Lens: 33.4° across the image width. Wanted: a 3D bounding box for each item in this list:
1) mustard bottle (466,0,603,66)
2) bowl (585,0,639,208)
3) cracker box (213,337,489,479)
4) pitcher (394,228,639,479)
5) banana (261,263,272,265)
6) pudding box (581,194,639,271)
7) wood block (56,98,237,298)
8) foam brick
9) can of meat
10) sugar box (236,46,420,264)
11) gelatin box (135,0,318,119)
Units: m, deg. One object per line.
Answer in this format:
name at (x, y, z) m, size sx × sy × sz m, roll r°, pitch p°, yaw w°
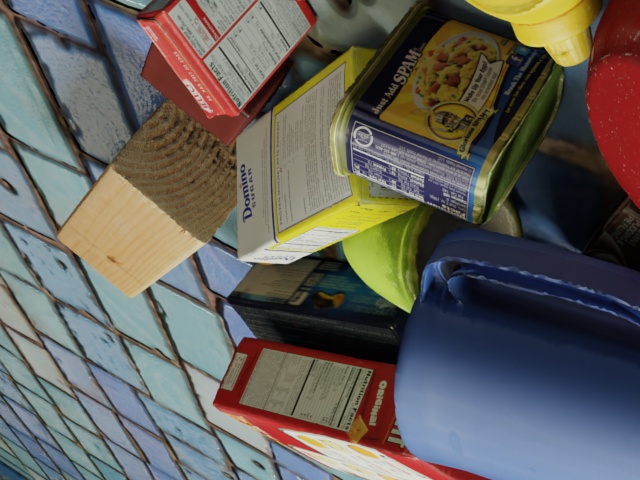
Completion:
mustard bottle at (0.073, -0.152, 0.441) m, size 0.096 × 0.058 × 0.191 m, roll 4°, pitch 139°, yaw 44°
bowl at (0.159, -0.048, 0.436) m, size 0.162 × 0.055 × 0.162 m, roll 56°, pitch 170°, yaw 15°
cracker box at (0.048, 0.145, 0.828) m, size 0.214 × 0.072 × 0.164 m, roll 4°, pitch 156°, yaw 45°
pitcher at (0.164, 0.076, 0.529) m, size 0.243 × 0.148 × 0.145 m, roll 13°, pitch 101°, yaw 36°
banana at (-0.015, -0.012, 0.800) m, size 0.069 × 0.037 × 0.198 m, roll 48°, pitch 152°, yaw -18°
pudding box at (0.192, 0.021, 0.595) m, size 0.090 × 0.039 × 0.114 m, roll 34°, pitch 153°, yaw 8°
wood block at (-0.133, -0.031, 0.858) m, size 0.090 × 0.090 × 0.206 m, roll 41°, pitch 154°, yaw -10°
foam brick at (-0.067, -0.110, 0.689) m, size 0.078 × 0.053 × 0.051 m, roll 39°, pitch 154°, yaw -2°
can of meat at (0.067, -0.064, 0.543) m, size 0.084 × 0.102 × 0.057 m, roll 24°, pitch 150°, yaw 21°
sugar box at (-0.001, -0.046, 0.667) m, size 0.048 × 0.093 × 0.176 m, roll 4°, pitch 168°, yaw -24°
gelatin box at (-0.051, -0.124, 0.603) m, size 0.030 × 0.089 × 0.073 m, roll 4°, pitch 139°, yaw 48°
